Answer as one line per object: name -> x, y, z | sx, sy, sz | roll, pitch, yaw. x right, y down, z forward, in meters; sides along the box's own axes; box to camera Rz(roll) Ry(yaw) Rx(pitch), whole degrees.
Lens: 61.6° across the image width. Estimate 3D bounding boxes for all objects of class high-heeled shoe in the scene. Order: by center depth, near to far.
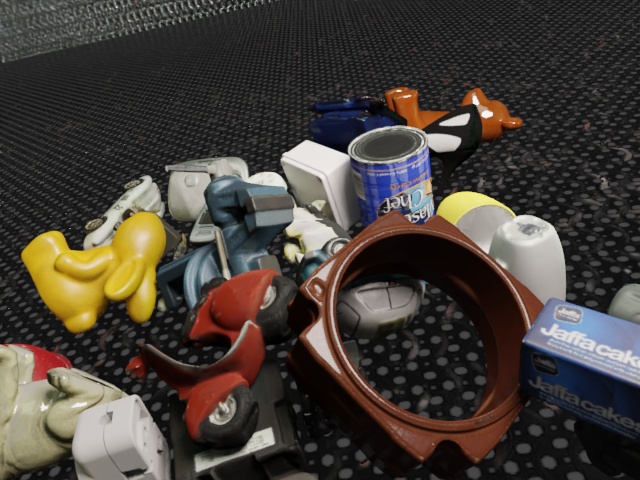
high-heeled shoe -> 0.125, -0.162, 0.836 | 0.249, 0.145, 0.086 | 24, 22, 30

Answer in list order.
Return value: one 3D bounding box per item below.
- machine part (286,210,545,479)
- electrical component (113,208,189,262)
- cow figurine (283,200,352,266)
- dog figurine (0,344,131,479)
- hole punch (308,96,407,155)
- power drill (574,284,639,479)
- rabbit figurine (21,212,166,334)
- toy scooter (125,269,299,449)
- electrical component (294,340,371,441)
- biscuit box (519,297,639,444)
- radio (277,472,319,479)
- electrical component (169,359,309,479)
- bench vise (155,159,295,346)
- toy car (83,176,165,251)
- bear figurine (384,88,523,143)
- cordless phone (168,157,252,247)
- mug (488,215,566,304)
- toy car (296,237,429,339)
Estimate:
machine part -> 0.087, 0.085, 0.478 | 0.201, 0.087, 0.201 | 43, 58, 15
electrical component -> -0.244, -0.003, 0.794 | 0.078, 0.102, 0.045 | -38, 20, 1
cow figurine -> -0.002, -0.004, 0.726 | 0.098, 0.068, 0.167 | -13, 40, -10
dog figurine -> -0.298, 0.214, 0.527 | 0.172, 0.121, 0.190 | 19, 72, 4
hole punch -> 0.052, -0.150, 0.787 | 0.142, 0.115, 0.092 | 10, 84, 43
power drill -> 0.324, 0.125, 0.423 | 0.207, 0.085, 0.232 | -37, 41, -23
rabbit figurine -> -0.279, 0.033, 0.712 | 0.173, 0.121, 0.163 | -36, 53, -8
toy scooter -> -0.103, 0.098, 0.508 | 0.135, 0.075, 0.184 | 7, 49, 17
electrical component -> 0.010, 0.136, 0.546 | 0.075, 0.047, 0.119 | -14, 36, -1
biscuit box -> 0.242, 0.106, 0.361 | 0.203, 0.059, 0.063 | 18, 43, 37
radio -> -0.017, 0.273, 0.334 | 0.131, 0.073, 0.230 | -22, 36, -11
electrical component -> -0.081, 0.175, 0.514 | 0.115, 0.058, 0.134 | -15, 34, -6
bench vise -> -0.129, 0.028, 0.644 | 0.241, 0.223, 0.129 | -23, 4, 38
toy car -> -0.312, -0.031, 0.874 | 0.056, 0.073, 0.202 | -4, 36, 21
bear figurine -> 0.221, -0.210, 0.895 | 0.196, 0.131, 0.120 | -17, 19, 7
cordless phone -> -0.188, -0.047, 0.851 | 0.147, 0.088, 0.184 | -3, 40, 16
mug -> 0.207, 0.033, 0.569 | 0.109, 0.107, 0.081 | -21, 33, -13
toy car -> 0.057, 0.059, 0.604 | 0.162, 0.109, 0.103 | -4, 57, -14
